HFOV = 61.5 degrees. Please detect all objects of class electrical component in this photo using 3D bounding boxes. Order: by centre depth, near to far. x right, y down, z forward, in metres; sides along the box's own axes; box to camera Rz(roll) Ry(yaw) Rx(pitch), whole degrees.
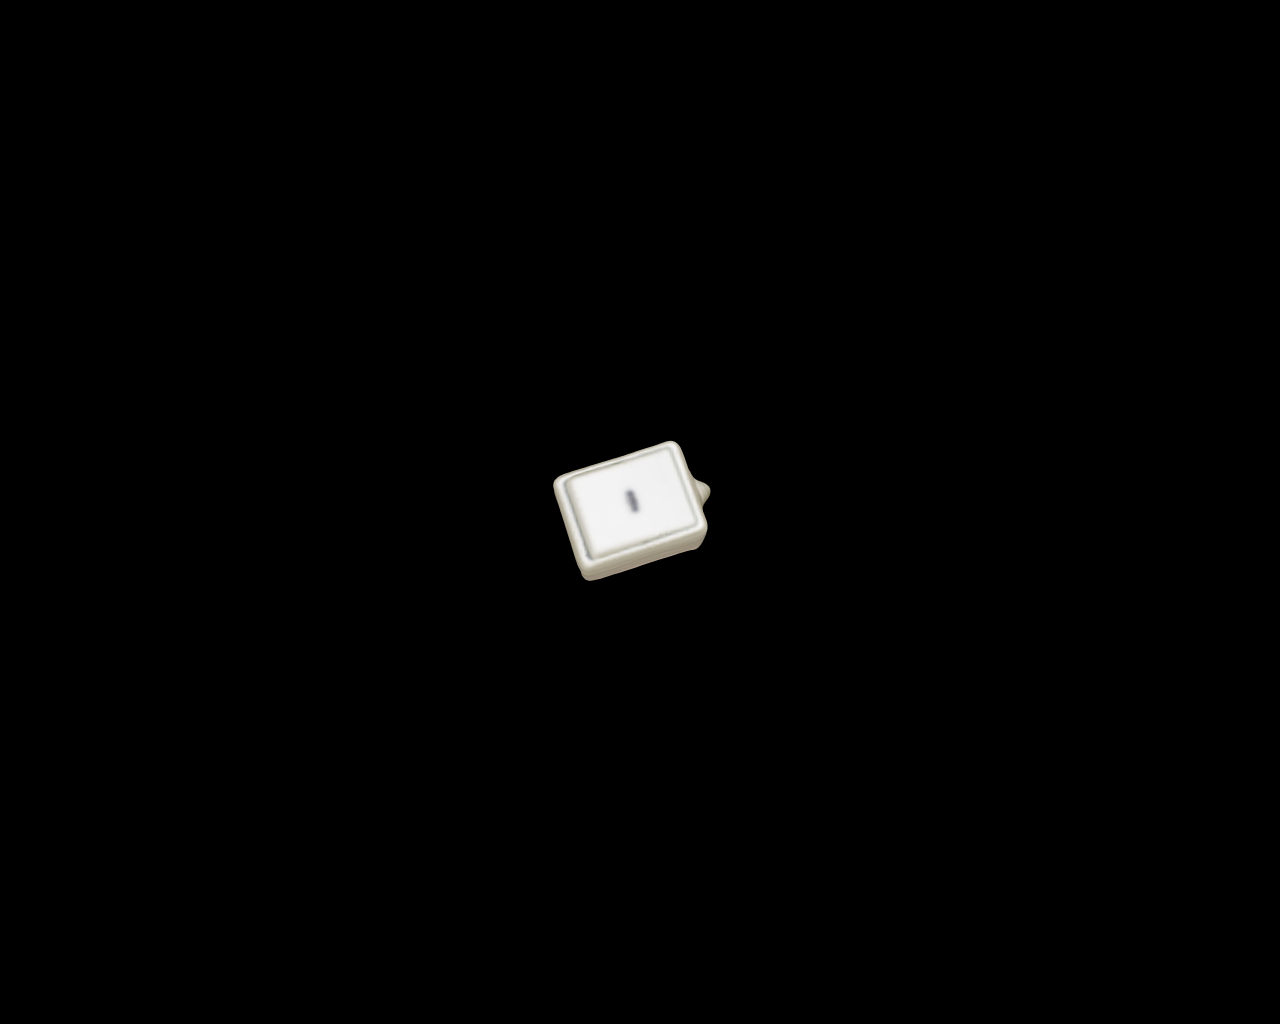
[{"bbox_3d":[0.001,-0.003,0.650,0.096,0.062,0.061,-18,-11,-4],"label":"electrical component"}]
